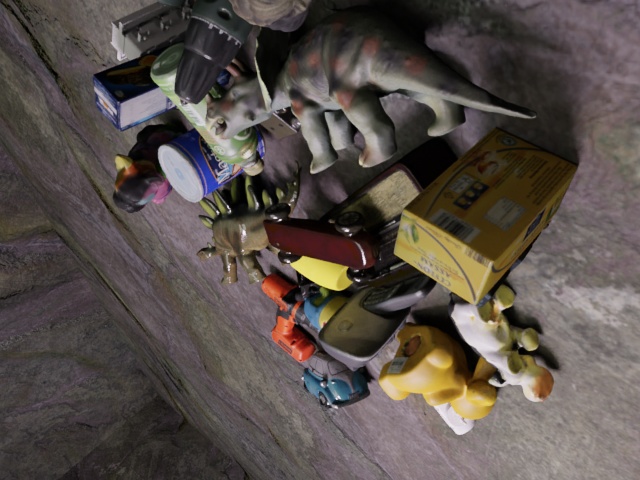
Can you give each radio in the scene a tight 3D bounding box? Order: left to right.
[{"bbox_3d":[0.102,-0.023,0.701,0.131,0.073,0.229,54,152,-2],"label":"radio"}]

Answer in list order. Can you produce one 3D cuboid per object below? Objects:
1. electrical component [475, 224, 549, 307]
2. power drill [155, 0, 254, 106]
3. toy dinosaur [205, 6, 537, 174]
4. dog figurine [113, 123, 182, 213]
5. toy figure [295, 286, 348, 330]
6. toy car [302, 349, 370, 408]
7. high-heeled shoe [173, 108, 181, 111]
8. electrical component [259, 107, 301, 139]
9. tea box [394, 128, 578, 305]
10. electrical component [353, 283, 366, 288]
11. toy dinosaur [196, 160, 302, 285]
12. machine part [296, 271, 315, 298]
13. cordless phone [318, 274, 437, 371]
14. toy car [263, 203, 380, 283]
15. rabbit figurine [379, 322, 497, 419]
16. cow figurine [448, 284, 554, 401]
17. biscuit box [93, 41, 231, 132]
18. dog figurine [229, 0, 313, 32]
[{"bbox_3d":[0.191,0.019,0.587,0.048,0.119,0.074,42,151,14],"label":"electrical component"},{"bbox_3d":[-0.144,-0.292,0.635,0.086,0.232,0.208,22,-163,-43],"label":"power drill"},{"bbox_3d":[0.029,-0.184,0.595,0.405,0.131,0.192,-4,121,47],"label":"toy dinosaur"},{"bbox_3d":[-0.306,-0.137,0.969,0.108,0.191,0.219,30,173,-14],"label":"dog figurine"},{"bbox_3d":[0.033,0.132,0.960,0.180,0.089,0.082,31,173,47],"label":"toy figure"},{"bbox_3d":[0.028,0.274,1.115,0.162,0.109,0.102,17,114,59],"label":"toy car"},{"bbox_3d":[-0.248,-0.258,0.949,0.145,0.086,0.249,26,176,-19],"label":"high-heeled shoe"},{"bbox_3d":[-0.062,-0.188,0.775,0.078,0.045,0.102,31,161,-24],"label":"electrical component"},{"bbox_3d":[0.162,-0.029,0.523,0.098,0.169,0.068,36,145,26],"label":"tea box"},{"bbox_3d":[0.059,0.046,0.888,0.063,0.021,0.094,56,150,-8],"label":"electrical component"},{"bbox_3d":[-0.136,-0.023,0.996,0.472,0.105,0.198,-17,105,52],"label":"toy dinosaur"},{"bbox_3d":[-0.026,0.032,0.934,0.039,0.084,0.138,1,138,-3],"label":"machine part"},{"bbox_3d":[0.093,0.117,0.797,0.088,0.146,0.184,49,148,-2],"label":"cordless phone"},{"bbox_3d":[-0.002,-0.002,0.743,0.202,0.053,0.089,11,129,44],"label":"toy car"},{"bbox_3d":[0.204,0.203,0.808,0.173,0.122,0.162,43,143,-15],"label":"rabbit figurine"},{"bbox_3d":[0.233,0.139,0.711,0.167,0.068,0.098,59,155,-7],"label":"cow figurine"},{"bbox_3d":[-0.220,-0.232,0.775,0.063,0.203,0.059,45,146,13],"label":"biscuit box"},{"bbox_3d":[-0.037,-0.285,0.489,0.172,0.190,0.121,39,147,23],"label":"dog figurine"}]
